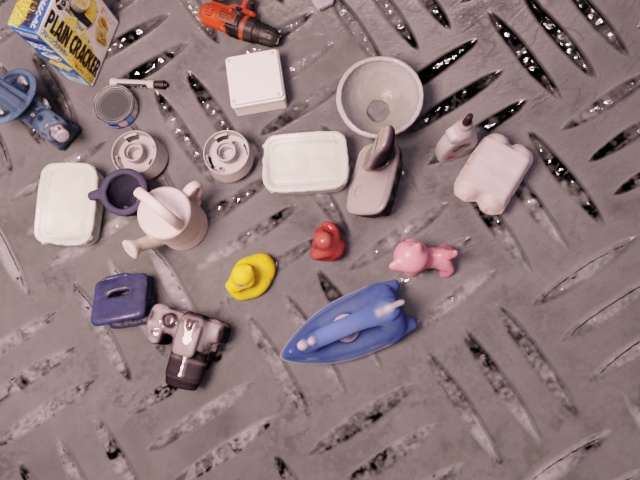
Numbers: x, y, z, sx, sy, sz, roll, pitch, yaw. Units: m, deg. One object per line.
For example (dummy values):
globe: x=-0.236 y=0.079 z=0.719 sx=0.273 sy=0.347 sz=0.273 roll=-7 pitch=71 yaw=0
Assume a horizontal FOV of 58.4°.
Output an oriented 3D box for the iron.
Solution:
iron: x=0.039 y=0.159 z=1.008 sx=0.258 sy=0.141 sz=0.118 roll=-24 pitch=78 yaw=0

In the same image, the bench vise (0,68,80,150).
bench vise: x=-0.570 y=-0.273 z=1.094 sx=0.207 sy=0.220 sz=0.121 roll=18 pitch=81 yaw=8

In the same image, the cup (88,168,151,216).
cup: x=-0.375 y=-0.081 z=1.107 sx=0.117 sy=0.095 sz=0.092 roll=-7 pitch=79 yaw=3

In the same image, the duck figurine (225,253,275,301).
duck figurine: x=-0.133 y=0.065 z=1.067 sx=0.104 sy=0.086 sz=0.077 roll=-41 pitch=79 yaw=-4

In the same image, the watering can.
watering can: x=-0.282 y=-0.039 z=1.042 sx=0.101 sy=0.194 sz=0.173 roll=19 pitch=81 yaw=8

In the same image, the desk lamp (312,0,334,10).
desk lamp: x=-0.011 y=-0.605 z=1.118 sx=0.118 sy=0.213 sz=0.203 roll=-29 pitch=79 yaw=-1

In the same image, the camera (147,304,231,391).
camera: x=-0.252 y=0.197 z=1.043 sx=0.143 sy=0.101 sz=0.137 roll=14 pitch=81 yaw=7

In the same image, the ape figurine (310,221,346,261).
ape figurine: x=0.010 y=0.004 z=1.065 sx=0.076 sy=0.092 sz=0.078 roll=42 pitch=85 yaw=11

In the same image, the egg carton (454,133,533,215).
egg carton: x=0.324 y=-0.125 z=1.077 sx=0.107 sy=0.069 sz=0.150 roll=30 pitch=83 yaw=9

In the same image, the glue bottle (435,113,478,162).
glue bottle: x=0.256 y=-0.192 z=1.042 sx=0.078 sy=0.173 sz=0.037 roll=-24 pitch=78 yaw=0

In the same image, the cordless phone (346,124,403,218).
cordless phone: x=0.100 y=-0.123 z=1.034 sx=0.094 sy=0.185 sz=0.148 roll=10 pitch=80 yaw=6

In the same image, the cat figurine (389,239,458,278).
cat figurine: x=0.186 y=0.030 z=1.034 sx=0.127 sy=0.118 sz=0.067 roll=-2 pitch=79 yaw=4

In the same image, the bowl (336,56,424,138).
bowl: x=0.116 y=-0.267 z=1.117 sx=0.167 sy=0.075 sz=0.167 roll=-1 pitch=79 yaw=4

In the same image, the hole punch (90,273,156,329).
hole punch: x=-0.371 y=0.111 z=1.073 sx=0.108 sy=0.091 sz=0.101 roll=-11 pitch=79 yaw=2
